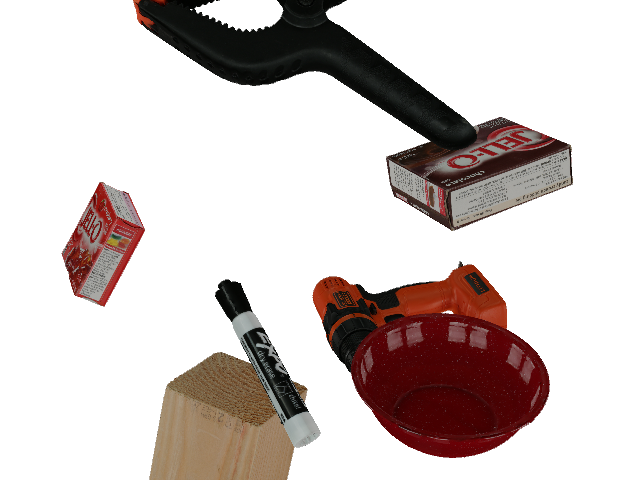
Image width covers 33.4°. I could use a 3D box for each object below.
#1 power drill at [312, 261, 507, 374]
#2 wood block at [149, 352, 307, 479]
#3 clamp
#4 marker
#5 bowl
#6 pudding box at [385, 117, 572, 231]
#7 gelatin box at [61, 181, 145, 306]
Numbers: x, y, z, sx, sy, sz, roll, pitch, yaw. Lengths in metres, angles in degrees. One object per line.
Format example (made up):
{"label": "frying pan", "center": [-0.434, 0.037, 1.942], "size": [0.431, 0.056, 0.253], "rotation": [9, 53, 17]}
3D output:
{"label": "power drill", "center": [0.097, 0.084, 1.126], "size": [0.187, 0.057, 0.184], "rotation": [-6, 28, -13]}
{"label": "wood block", "center": [-0.088, 0.212, 0.898], "size": [0.090, 0.206, 0.090], "rotation": [20, 21, 19]}
{"label": "clamp", "center": [-0.003, -0.125, 0.630], "size": [0.210, 0.164, 0.036], "rotation": [-4, -20, -4]}
{"label": "marker", "center": [-0.036, 0.076, 0.683], "size": [0.020, 0.121, 0.020], "rotation": [-25, -25, -13]}
{"label": "bowl", "center": [0.105, 0.128, 0.885], "size": [0.162, 0.055, 0.162], "rotation": [1, 33, -1]}
{"label": "pudding box", "center": [0.121, -0.053, 0.815], "size": [0.113, 0.039, 0.090], "rotation": [-22, 27, -18]}
{"label": "gelatin box", "center": [-0.179, 0.001, 0.869], "size": [0.030, 0.073, 0.089], "rotation": [25, 12, -28]}
